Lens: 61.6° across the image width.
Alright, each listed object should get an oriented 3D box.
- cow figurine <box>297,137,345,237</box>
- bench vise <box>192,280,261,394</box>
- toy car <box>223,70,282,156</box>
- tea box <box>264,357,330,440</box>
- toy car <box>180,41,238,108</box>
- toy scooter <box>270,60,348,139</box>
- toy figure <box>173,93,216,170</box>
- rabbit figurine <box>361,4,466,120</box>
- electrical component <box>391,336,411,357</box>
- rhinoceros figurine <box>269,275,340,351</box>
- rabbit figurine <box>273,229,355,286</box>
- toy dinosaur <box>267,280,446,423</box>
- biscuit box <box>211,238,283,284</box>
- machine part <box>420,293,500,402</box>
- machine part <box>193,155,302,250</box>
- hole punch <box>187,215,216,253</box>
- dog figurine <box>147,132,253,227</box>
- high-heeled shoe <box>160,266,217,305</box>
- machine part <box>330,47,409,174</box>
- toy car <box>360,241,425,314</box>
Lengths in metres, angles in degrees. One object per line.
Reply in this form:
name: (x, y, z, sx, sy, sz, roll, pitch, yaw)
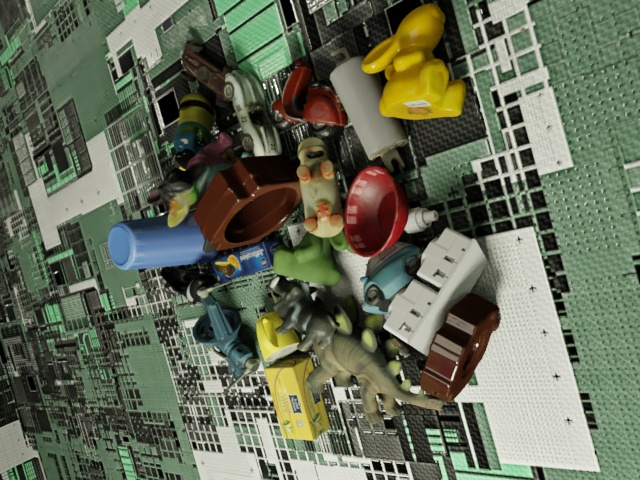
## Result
cow figurine: (0.002, -0.099, 0.989, 0.086, 0.127, 0.195, -11, 77, 4)
bench vise: (-0.231, 0.216, 1.271, 0.224, 0.129, 0.240, 41, 151, 51)
toy car: (-0.140, -0.261, 1.122, 0.056, 0.073, 0.201, -22, 87, 45)
tea box: (-0.052, 0.356, 1.212, 0.098, 0.068, 0.169, -17, 89, 42)
toy car: (-0.252, -0.373, 1.204, 0.202, 0.053, 0.089, 39, 127, 25)
toy scooter: (-0.018, -0.269, 1.020, 0.184, 0.075, 0.135, 20, 106, 36)
toy figure: (-0.280, -0.246, 1.196, 0.082, 0.180, 0.089, 2, 146, 6)
rabbit figurine: (0.156, -0.285, 0.863, 0.163, 0.122, 0.173, 5, 91, 49)
electrical component: (0.176, 0.165, 0.957, 0.078, 0.102, 0.045, -36, 82, 50)
rhinoceros figurine: (-0.040, 0.136, 1.052, 0.191, 0.073, 0.112, 37, 116, 44)
rabbit figurine: (-0.002, -0.003, 1.051, 0.159, 0.121, 0.170, 14, 95, 33)
toy dinosaur: (0.044, 0.213, 1.079, 0.472, 0.105, 0.198, 19, 105, 38)
biscuit box: (-0.164, 0.048, 1.232, 0.203, 0.059, 0.062, -19, 89, 41)
machine part: (0.228, 0.174, 0.866, 0.056, 0.179, 0.179, 27, 117, 29)
machine part: (-0.139, -0.078, 1.084, 0.087, 0.201, 0.201, 53, 129, 19)
hole punch: (-0.232, -0.047, 1.223, 0.092, 0.142, 0.115, 54, 140, 21)
dog figurine: (-0.245, -0.113, 1.121, 0.108, 0.219, 0.191, 47, 166, 13)
high-heeled shoe: (-0.340, 0.092, 1.340, 0.145, 0.086, 0.248, 41, 155, 1)
machine part: (0.086, -0.230, 0.940, 0.079, 0.079, 0.243, -31, 80, 40)
toy car: (0.135, 0.056, 0.959, 0.161, 0.109, 0.103, -49, 52, 28)
